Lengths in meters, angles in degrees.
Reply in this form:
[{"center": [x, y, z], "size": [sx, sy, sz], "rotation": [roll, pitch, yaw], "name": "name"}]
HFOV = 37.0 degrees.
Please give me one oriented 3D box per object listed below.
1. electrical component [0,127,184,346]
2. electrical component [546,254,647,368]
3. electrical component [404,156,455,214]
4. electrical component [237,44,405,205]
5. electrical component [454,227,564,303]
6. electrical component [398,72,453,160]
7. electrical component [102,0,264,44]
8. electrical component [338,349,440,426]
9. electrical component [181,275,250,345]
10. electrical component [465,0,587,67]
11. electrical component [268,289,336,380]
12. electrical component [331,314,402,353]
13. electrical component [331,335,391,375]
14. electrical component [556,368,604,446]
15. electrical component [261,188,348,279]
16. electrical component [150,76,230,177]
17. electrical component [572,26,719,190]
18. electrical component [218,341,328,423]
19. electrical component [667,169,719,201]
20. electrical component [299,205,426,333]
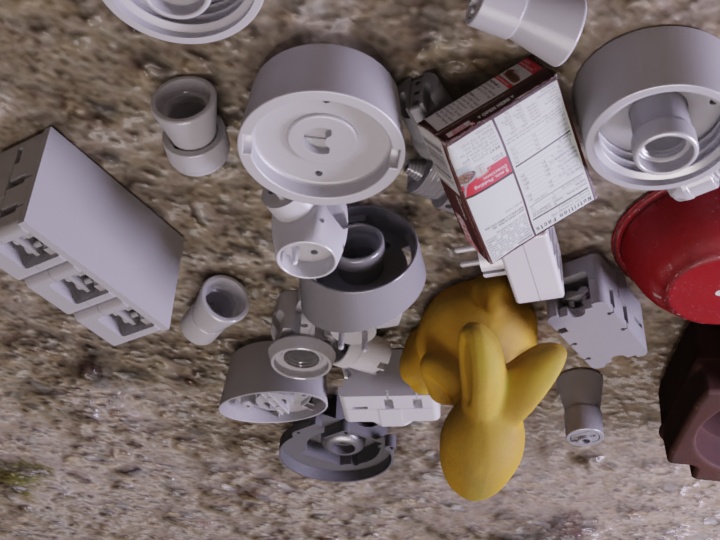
[{"center": [-0.208, -0.020, 0.802], "size": [0.062, 0.089, 0.150], "rotation": [-19, 139, 26], "name": "electrical component"}, {"center": [0.191, 0.031, 0.875], "size": [0.050, 0.055, 0.089], "rotation": [-21, 138, 28], "name": "electrical component"}, {"center": [0.069, -0.062, 0.766], "size": [0.081, 0.043, 0.043], "rotation": [17, 142, -19], "name": "electrical component"}, {"center": [-0.024, -0.100, 0.706], "size": [0.108, 0.060, 0.108], "rotation": [2, 144, 1], "name": "electrical component"}, {"center": [0.111, -0.015, 0.824], "size": [0.076, 0.047, 0.083], "rotation": [-9, 142, 15], "name": "electrical component"}, {"center": [0.047, -0.103, 0.716], "size": [0.040, 0.040, 0.046], "rotation": [-16, 134, 24], "name": "electrical component"}, {"center": [-0.100, -0.176, 0.606], "size": [0.108, 0.060, 0.108], "rotation": [2, 144, 1], "name": "electrical component"}, {"center": [0.029, 0.109, 0.997], "size": [0.089, 0.050, 0.055], "rotation": [-2, 143, 7], "name": "electrical component"}, {"center": [-0.127, 0.037, 0.918], "size": [0.044, 0.044, 0.065], "rotation": [19, 145, -22], "name": "electrical component"}, {"center": [0.097, -0.153, 0.643], "size": [0.065, 0.044, 0.044], "rotation": [18, 142, -12], "name": "electrical component"}, {"center": [-0.049, 0.057, 0.925], "size": [0.058, 0.057, 0.078], "rotation": [11, 143, -11], "name": "electrical component"}, {"center": [-0.005, 0.033, 0.871], "size": [0.077, 0.079, 0.043], "rotation": [7, 139, -6], "name": "electrical component"}, {"center": [-0.001, 0.071, 0.957], "size": [0.046, 0.040, 0.040], "rotation": [21, 140, -32], "name": "electrical component"}, {"center": [0.207, 0.130, 1.001], "size": [0.044, 0.065, 0.044], "rotation": [2, 144, 1], "name": "electrical component"}, {"center": [-0.044, -0.047, 0.766], "size": [0.043, 0.077, 0.079], "rotation": [-15, 139, 22], "name": "electrical component"}, {"center": [-0.114, -0.097, 0.730], "size": [0.045, 0.045, 0.055], "rotation": [-1, 144, 5], "name": "electrical component"}, {"center": [0.194, -0.097, 0.696], "size": [0.108, 0.060, 0.108], "rotation": [2, 144, 1], "name": "electrical component"}, {"center": [-0.078, 0.110, 0.993], "size": [0.099, 0.064, 0.099], "rotation": [2, 144, 1], "name": "electrical component"}, {"center": [0.243, -0.073, 0.748], "size": [0.061, 0.035, 0.035], "rotation": [-22, 137, 27], "name": "electrical component"}, {"center": [0.000, 0.000, 0.813], "size": [0.099, 0.099, 0.064], "rotation": [-2, 138, 7], "name": "electrical component"}]
